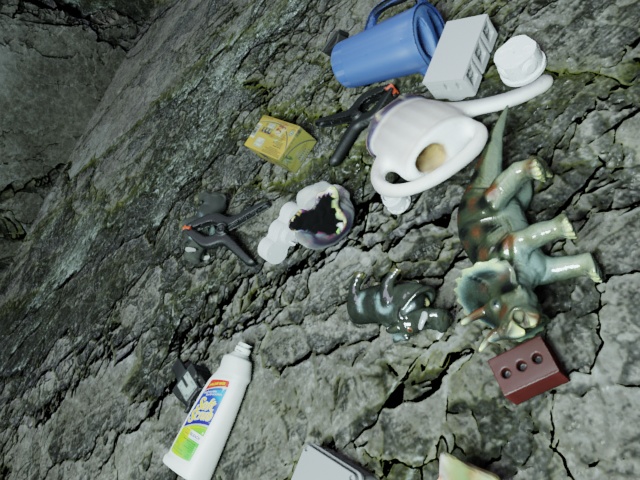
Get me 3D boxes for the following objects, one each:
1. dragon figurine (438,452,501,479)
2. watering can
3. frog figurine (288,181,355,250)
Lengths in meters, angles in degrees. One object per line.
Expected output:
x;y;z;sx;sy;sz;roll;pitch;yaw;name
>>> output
0.212;0.430;0.521;0.242;0.120;0.419;-34;53;9;dragon figurine
0.223;-0.205;0.928;0.348;0.102;0.228;-37;39;-4;watering can
0.003;-0.052;1.038;0.137;0.122;0.160;-60;6;6;frog figurine
